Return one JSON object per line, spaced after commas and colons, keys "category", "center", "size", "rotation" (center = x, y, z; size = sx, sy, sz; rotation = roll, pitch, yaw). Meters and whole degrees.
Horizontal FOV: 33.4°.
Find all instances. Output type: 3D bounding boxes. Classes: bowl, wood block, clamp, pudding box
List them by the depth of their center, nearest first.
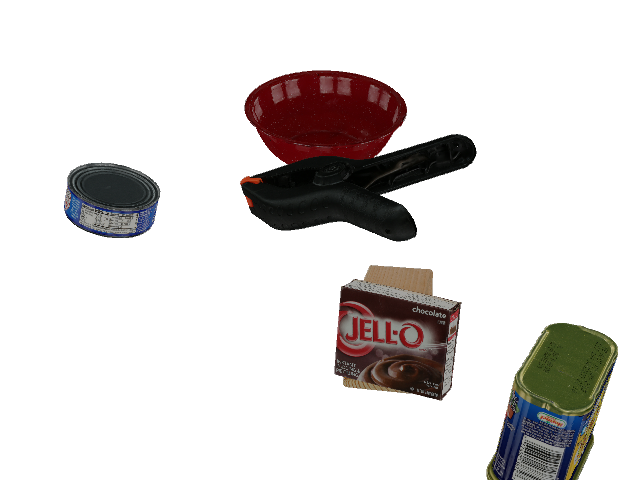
{"category": "clamp", "center": [0.015, -0.030, 0.738], "size": [0.172, 0.039, 0.120], "rotation": [-9, 21, 27]}
{"category": "pudding box", "center": [0.072, 0.092, 1.006], "size": [0.114, 0.090, 0.039], "rotation": [10, 18, 21]}
{"category": "bowl", "center": [0.004, -0.112, 1.073], "size": [0.162, 0.055, 0.162], "rotation": [1, 35, -1]}
{"category": "wood block", "center": [0.091, 0.110, 1.387], "size": [0.091, 0.090, 0.206], "rotation": [4, 20, 10]}

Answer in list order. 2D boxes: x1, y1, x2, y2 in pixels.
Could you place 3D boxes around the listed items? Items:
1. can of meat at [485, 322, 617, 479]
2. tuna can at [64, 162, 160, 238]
{"category": "can of meat", "center": [0.156, 0.114, 0.715], "size": [0.057, 0.084, 0.102], "rotation": [20, 34, 20]}
{"category": "tuna can", "center": [-0.194, -0.037, 0.993], "size": [0.086, 0.034, 0.086], "rotation": [12, 29, -7]}
